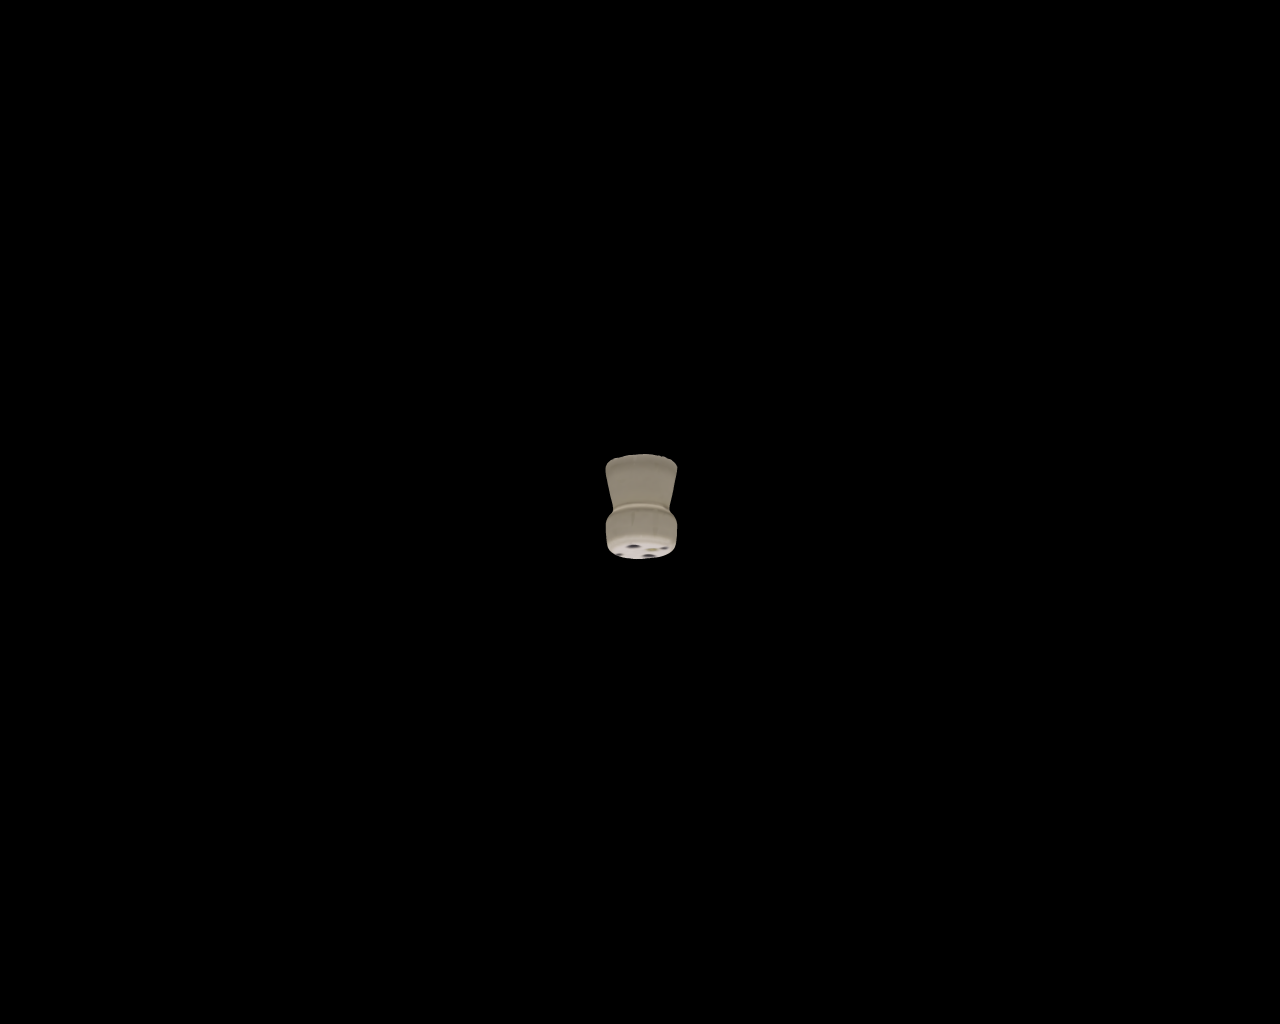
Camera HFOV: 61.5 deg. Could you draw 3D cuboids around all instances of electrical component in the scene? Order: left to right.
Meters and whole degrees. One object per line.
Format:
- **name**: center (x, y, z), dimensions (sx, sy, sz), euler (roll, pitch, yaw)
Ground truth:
- **electrical component**: center (0.001, -0.003, 0.650), dimensions (0.045, 0.055, 0.044), euler (0, -18, 0)
